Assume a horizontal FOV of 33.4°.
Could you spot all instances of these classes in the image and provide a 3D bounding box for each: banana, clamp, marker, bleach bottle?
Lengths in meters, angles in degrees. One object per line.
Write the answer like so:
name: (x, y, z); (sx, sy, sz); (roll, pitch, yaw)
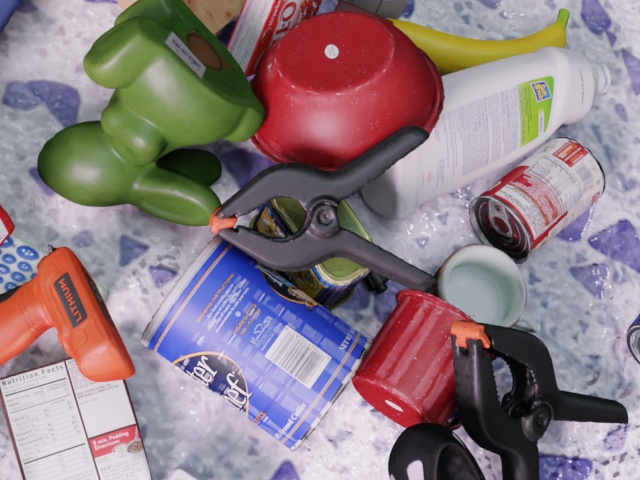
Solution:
banana: (0.146, -0.174, 0.972); (0.197, 0.037, 0.069); (-5, 55, -17)
clamp: (0.152, 0.144, 0.809); (0.209, 0.036, 0.164); (47, 65, -32)
marker: (0.022, -0.009, 0.889); (0.020, 0.020, 0.121); (-27, 78, -21)
bleach bottle: (0.151, -0.103, 0.923); (0.250, 0.102, 0.068); (-20, 31, -26)
clamp: (0.007, -0.028, 0.775); (0.171, 0.039, 0.120); (4, 88, -12)

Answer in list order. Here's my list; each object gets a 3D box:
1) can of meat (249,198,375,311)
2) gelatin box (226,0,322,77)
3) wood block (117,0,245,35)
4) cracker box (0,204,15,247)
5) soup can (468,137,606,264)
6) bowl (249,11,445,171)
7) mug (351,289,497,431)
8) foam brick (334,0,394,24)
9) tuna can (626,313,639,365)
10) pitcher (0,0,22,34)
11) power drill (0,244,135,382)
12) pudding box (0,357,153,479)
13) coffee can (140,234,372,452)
can of meat: (-0.006, 0.001, 0.844); (0.057, 0.084, 0.102); (-32, 81, -22)
gelatin box: (-0.036, -0.183, 0.888); (0.030, 0.089, 0.073); (40, 36, 19)
wood block: (-0.139, -0.264, 0.842); (0.090, 0.091, 0.206); (-47, 128, -24)
cracker box: (-0.349, -0.006, 0.734); (0.214, 0.072, 0.164); (26, 65, 19)
soup can: (0.186, -0.035, 0.911); (0.102, 0.069, 0.068); (-37, 82, -23)
bowl: (0.015, -0.127, 0.827); (0.162, 0.055, 0.162); (-5, 53, 6)
mug: (0.084, 0.105, 0.833); (0.117, 0.093, 0.081); (48, 68, -32)
foam brick: (0.022, -0.157, 0.925); (0.053, 0.051, 0.078); (25, 67, -3)
tuna can: (0.298, 0.089, 0.884); (0.086, 0.086, 0.033); (42, 68, 4)
pitcher: (-0.289, -0.242, 0.843); (0.149, 0.145, 0.242); (48, 55, -37)
power drill: (-0.225, 0.100, 0.724); (0.187, 0.057, 0.184); (-27, 58, -7)
pudding box: (-0.177, 0.142, 0.775); (0.090, 0.039, 0.113); (-16, 72, -15)
coffee can: (-0.047, 0.075, 0.796); (0.140, 0.103, 0.102); (36, 66, 1)
